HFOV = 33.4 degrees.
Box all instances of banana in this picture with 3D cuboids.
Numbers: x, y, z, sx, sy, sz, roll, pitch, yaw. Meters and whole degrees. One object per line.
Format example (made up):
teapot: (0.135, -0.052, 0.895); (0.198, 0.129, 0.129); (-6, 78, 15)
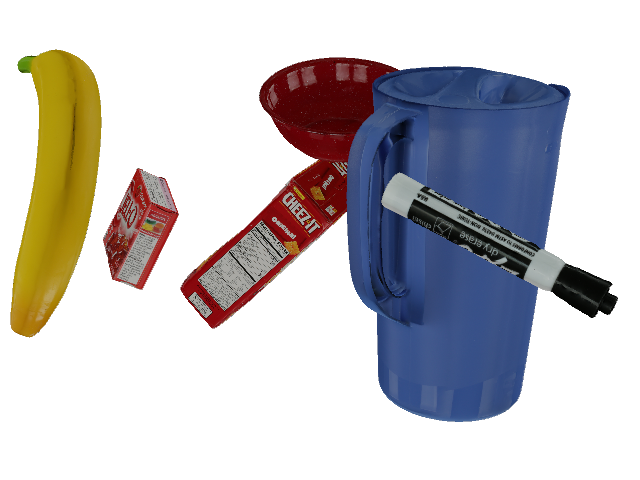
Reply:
banana: (-0.156, -0.043, 0.635); (0.037, 0.198, 0.070); (14, -34, -31)

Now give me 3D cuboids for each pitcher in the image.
pitcher: (0.091, 0.004, 0.757); (0.149, 0.243, 0.145); (2, 20, 1)

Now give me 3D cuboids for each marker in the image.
marker: (0.085, 0.002, 0.510); (0.121, 0.020, 0.020); (29, 10, 18)

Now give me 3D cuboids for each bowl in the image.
bowl: (0.019, -0.125, 1.072); (0.162, 0.055, 0.162); (0, 36, 0)

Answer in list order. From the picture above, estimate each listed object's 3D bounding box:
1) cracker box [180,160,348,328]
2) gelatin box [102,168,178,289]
cracker box: (-0.049, -0.008, 1.255); (0.214, 0.072, 0.164); (-42, 0, 29)
gelatin box: (-0.152, -0.012, 0.891); (0.030, 0.073, 0.089); (22, 15, -24)
